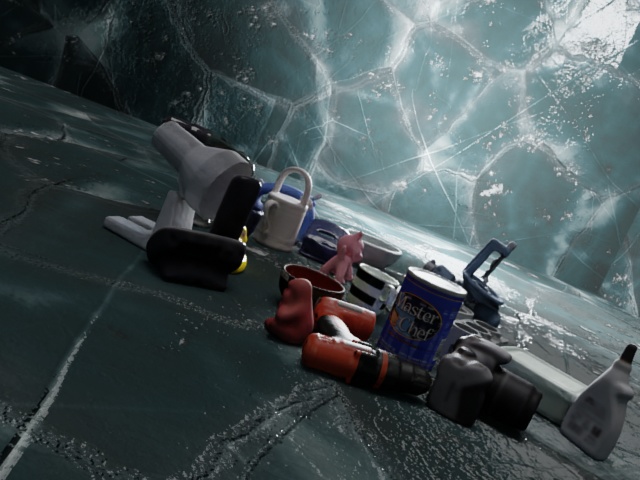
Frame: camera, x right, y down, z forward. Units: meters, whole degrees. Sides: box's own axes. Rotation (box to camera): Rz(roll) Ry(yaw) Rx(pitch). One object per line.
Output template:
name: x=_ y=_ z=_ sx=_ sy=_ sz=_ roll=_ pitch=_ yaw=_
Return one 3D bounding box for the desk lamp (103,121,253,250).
desk lamp: x=-0.238 y=-0.081 z=0.976 sx=0.202 sy=0.213 sz=0.118 roll=25 pitch=11 yaw=19

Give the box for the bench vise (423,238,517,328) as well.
bench vise: x=0.353 y=0.082 z=1.340 sx=0.207 sy=0.220 sz=0.121 roll=22 pitch=10 yaw=0

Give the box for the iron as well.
iron: x=-0.119 y=-0.086 z=1.451 sx=0.259 sy=0.141 sz=0.118 roll=17 pitch=11 yaw=-23

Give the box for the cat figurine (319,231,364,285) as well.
cat figurine: x=0.059 y=0.030 z=1.288 sx=0.067 sy=0.118 sz=0.128 roll=24 pitch=11 yaw=14

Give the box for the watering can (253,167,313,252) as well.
watering can: x=-0.079 y=-0.080 z=1.357 sx=0.101 sy=0.194 sz=0.173 roll=22 pitch=10 yaw=3

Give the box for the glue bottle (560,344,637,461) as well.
glue bottle: x=0.426 y=0.232 z=0.849 sx=0.037 sy=0.173 sz=0.078 roll=16 pitch=12 yaw=-28

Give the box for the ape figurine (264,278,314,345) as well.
ape figurine: x=-0.038 y=0.097 z=0.817 sx=0.076 sy=0.092 sz=0.078 roll=26 pitch=11 yaw=20

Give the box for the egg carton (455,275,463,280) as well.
egg carton: x=0.336 y=0.127 z=1.497 sx=0.108 sy=0.069 sz=0.149 roll=12 pitch=14 yaw=-43

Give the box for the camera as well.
camera: x=0.240 y=0.205 z=0.811 sx=0.136 sy=0.101 sz=0.144 roll=26 pitch=11 yaw=24

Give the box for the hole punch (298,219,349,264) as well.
hole punch: x=0.013 y=0.005 z=1.398 sx=0.108 sy=0.091 sz=0.101 roll=22 pitch=10 yaw=4

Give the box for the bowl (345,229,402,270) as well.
bowl: x=0.130 y=0.035 z=1.534 sx=0.167 sy=0.075 sz=0.167 roll=21 pitch=10 yaw=-4

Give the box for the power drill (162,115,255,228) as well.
power drill: x=-0.262 y=-0.141 z=1.249 sx=0.230 sy=0.208 sz=0.075 roll=14 pitch=13 yaw=-38

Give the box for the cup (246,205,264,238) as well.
cup: x=-0.176 y=-0.031 z=1.180 sx=0.091 sy=0.095 sz=0.118 roll=23 pitch=10 yaw=7

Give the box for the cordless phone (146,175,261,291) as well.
cordless phone: x=-0.177 y=-0.026 z=0.900 sx=0.148 sy=0.185 sz=0.093 roll=14 pitch=13 yaw=-38

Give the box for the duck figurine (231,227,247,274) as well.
duck figurine: x=-0.162 y=0.005 z=1.048 sx=0.078 sy=0.086 sz=0.104 roll=19 pitch=10 yaw=-13
